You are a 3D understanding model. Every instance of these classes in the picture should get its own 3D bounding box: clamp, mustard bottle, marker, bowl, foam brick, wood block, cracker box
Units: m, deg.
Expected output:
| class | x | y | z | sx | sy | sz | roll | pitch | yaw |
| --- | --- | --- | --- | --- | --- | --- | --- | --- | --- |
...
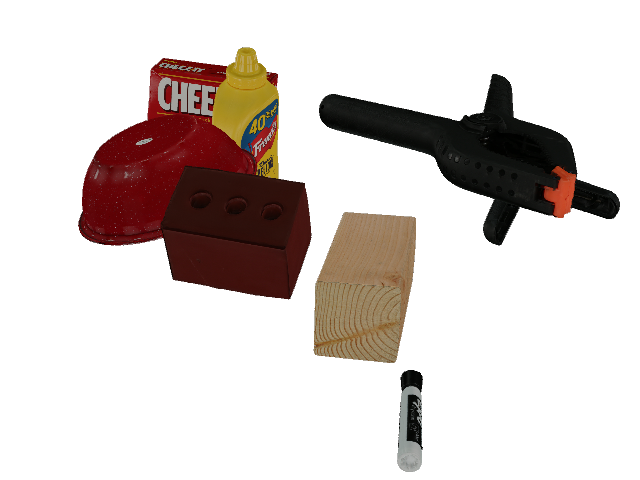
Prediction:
| class | x | y | z | sx | sy | sz | roll | pitch | yaw |
| --- | --- | --- | --- | --- | --- | --- | --- | --- | --- |
| clamp | 0.201 | -0.053 | 0.985 | 0.120 | 0.039 | 0.171 | -4 | 33 | 2 |
| mustard bottle | -0.078 | -0.112 | 1.118 | 0.058 | 0.192 | 0.096 | 20 | 40 | 22 |
| clamp | 0.101 | -0.070 | 0.752 | 0.164 | 0.036 | 0.210 | -8 | 29 | -17 |
| marker | 0.073 | 0.142 | 0.862 | 0.020 | 0.020 | 0.121 | 0 | 26 | 6 |
| bowl | -0.137 | -0.061 | 0.897 | 0.162 | 0.055 | 0.162 | -15 | 28 | 8 |
| foam brick | -0.049 | -0.005 | 0.643 | 0.078 | 0.053 | 0.051 | 9 | -40 | 9 |
| wood block | 0.054 | 0.047 | 1.200 | 0.091 | 0.090 | 0.206 | 5 | 23 | 8 |
| cracker box | -0.151 | -0.128 | 1.455 | 0.164 | 0.214 | 0.072 | 8 | 23 | 5 |
